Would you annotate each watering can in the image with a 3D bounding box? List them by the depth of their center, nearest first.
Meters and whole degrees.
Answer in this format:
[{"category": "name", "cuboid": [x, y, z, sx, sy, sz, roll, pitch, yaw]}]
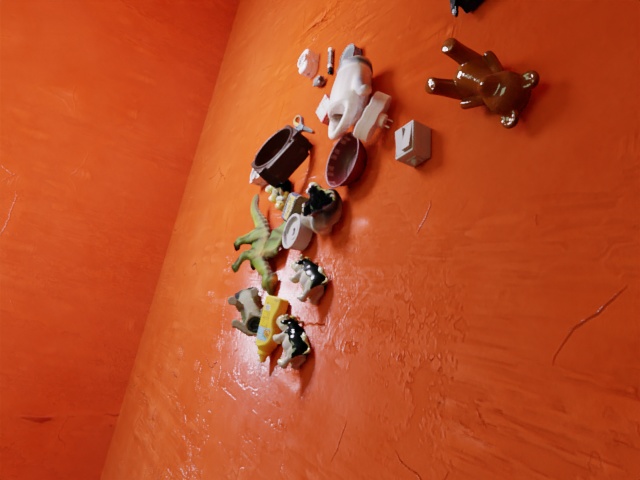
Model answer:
[{"category": "watering can", "cuboid": [0.093, -0.405, 1.408, 0.344, 0.104, 0.227, 142, 143, -70]}]

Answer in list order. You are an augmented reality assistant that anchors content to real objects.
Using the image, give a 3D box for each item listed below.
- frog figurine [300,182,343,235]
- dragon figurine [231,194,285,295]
[{"category": "frog figurine", "cuboid": [0.004, -0.072, 1.438, 0.156, 0.123, 0.140, 82, 178, -60]}, {"category": "dragon figurine", "cuboid": [-0.174, -0.007, 1.736, 0.240, 0.121, 0.418, -18, 58, 38]}]
